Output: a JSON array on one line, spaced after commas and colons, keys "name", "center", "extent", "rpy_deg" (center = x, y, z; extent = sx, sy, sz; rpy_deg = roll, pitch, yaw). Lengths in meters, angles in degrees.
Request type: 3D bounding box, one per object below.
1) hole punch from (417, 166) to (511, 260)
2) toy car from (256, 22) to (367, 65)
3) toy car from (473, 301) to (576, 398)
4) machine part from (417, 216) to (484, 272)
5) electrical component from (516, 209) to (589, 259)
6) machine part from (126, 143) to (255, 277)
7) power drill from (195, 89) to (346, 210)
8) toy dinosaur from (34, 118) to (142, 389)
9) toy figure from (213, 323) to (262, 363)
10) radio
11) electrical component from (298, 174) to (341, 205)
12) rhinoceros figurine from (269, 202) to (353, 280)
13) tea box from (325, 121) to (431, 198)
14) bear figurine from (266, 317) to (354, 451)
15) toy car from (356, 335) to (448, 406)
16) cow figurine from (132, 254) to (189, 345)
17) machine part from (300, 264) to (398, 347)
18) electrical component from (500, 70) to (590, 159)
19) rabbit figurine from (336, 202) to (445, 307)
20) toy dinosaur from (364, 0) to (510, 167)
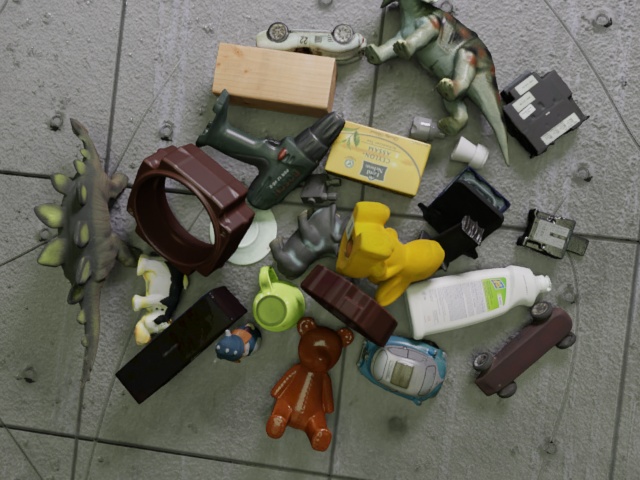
[{"name": "hole punch", "center": [0.260, -0.054, 0.951], "extent": [0.142, 0.092, 0.115], "rpy_deg": [42, 131, 0]}, {"name": "toy car", "center": [-0.015, -0.352, 0.974], "extent": [0.202, 0.073, 0.056], "rpy_deg": [4, 87, 5]}, {"name": "toy car", "center": [0.358, 0.195, 0.953], "extent": [0.202, 0.053, 0.089], "rpy_deg": [-43, 107, 5]}, {"name": "machine part", "center": [0.221, 0.008, 0.937], "extent": [0.139, 0.039, 0.084], "rpy_deg": [-34, 89, 46]}, {"name": "electrical component", "center": [0.418, -0.003, 0.950], "extent": [0.119, 0.048, 0.074], "rpy_deg": [23, 93, 6]}, {"name": "machine part", "center": [-0.231, -0.048, 0.940], "extent": [0.201, 0.087, 0.201], "rpy_deg": [40, 128, 4]}, {"name": "power drill", "center": [-0.097, -0.176, 0.938], "extent": [0.207, 0.086, 0.232], "rpy_deg": [28, 118, -19]}, {"name": "toy dinosaur", "center": [-0.411, 0.011, 0.949], "extent": [0.105, 0.198, 0.471], "rpy_deg": [-10, 88, 8]}, {"name": "toy figure", "center": [-0.141, 0.181, 0.946], "extent": [0.058, 0.154, 0.064], "rpy_deg": [-5, 89, 8]}, {"name": "radio", "center": [-0.242, 0.181, 0.966], "extent": [0.229, 0.131, 0.073], "rpy_deg": [-40, 87, 4]}, {"name": "electrical component", "center": [-0.009, -0.092, 0.980], "extent": [0.094, 0.021, 0.063], "rpy_deg": [2, 53, 21]}, {"name": "rhinoceros figurine", "center": [-0.002, -0.003, 0.974], "extent": [0.190, 0.073, 0.112], "rpy_deg": [-36, 86, 4]}, {"name": "tea box", "center": [0.103, -0.144, 0.967], "extent": [0.170, 0.068, 0.098], "rpy_deg": [15, 91, 4]}, {"name": "bear figurine", "center": [-0.012, 0.246, 0.951], "extent": [0.120, 0.132, 0.195], "rpy_deg": [20, 98, -6]}, {"name": "toy car", "center": [0.148, 0.224, 0.947], "extent": [0.162, 0.103, 0.109], "rpy_deg": [18, 91, 3]}, {"name": "cow figurine", "center": [-0.299, 0.113, 1.004], "extent": [0.098, 0.068, 0.167], "rpy_deg": [4, 92, -16]}, {"name": "machine part", "center": [0.050, 0.110, 0.918], "extent": [0.179, 0.179, 0.056], "rpy_deg": [37, 82, 4]}, {"name": "electrical component", "center": [0.384, -0.229, 0.947], "extent": [0.115, 0.058, 0.134], "rpy_deg": [-35, 87, 2]}, {"name": "rabbit figurine", "center": [0.122, 0.036, 0.906], "extent": [0.173, 0.122, 0.162], "rpy_deg": [7, 123, -15]}, {"name": "toy dinosaur", "center": [0.226, -0.322, 0.934], "extent": [0.404, 0.131, 0.192], "rpy_deg": [45, 74, -9]}]
